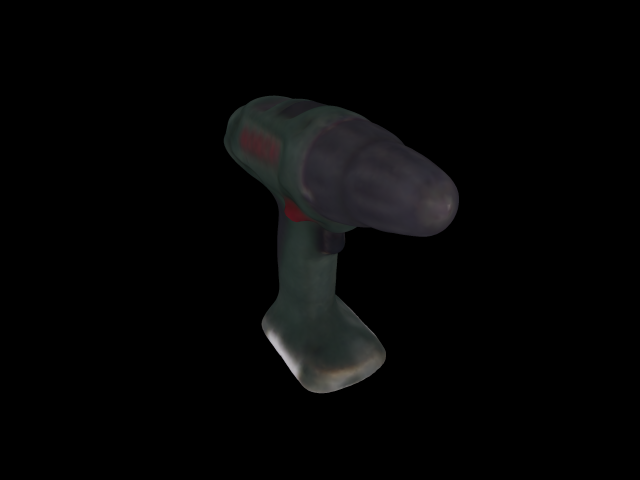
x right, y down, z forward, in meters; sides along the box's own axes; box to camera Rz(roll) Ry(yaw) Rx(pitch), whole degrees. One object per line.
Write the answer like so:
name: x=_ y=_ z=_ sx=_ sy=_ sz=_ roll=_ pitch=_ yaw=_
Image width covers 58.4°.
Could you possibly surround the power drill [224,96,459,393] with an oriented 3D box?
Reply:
power drill: x=0.004 y=0.001 z=0.400 sx=0.076 sy=0.208 sz=0.228 roll=-20 pitch=40 yaw=-25
